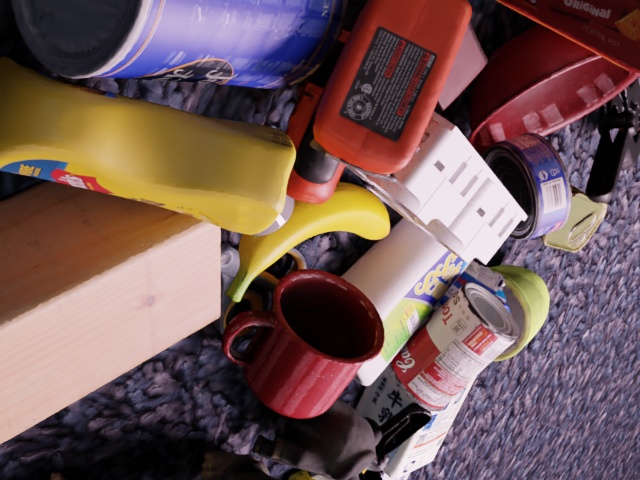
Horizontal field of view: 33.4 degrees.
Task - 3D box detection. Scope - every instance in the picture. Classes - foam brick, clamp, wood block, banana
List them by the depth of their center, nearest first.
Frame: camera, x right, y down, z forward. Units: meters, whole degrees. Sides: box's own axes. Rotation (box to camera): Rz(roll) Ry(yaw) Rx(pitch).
[{"bbox_3d":[-0.164,0.038,0.602,0.205,0.090,0.091,-29,142,-32],"label":"wood block"},{"bbox_3d":[0.077,-0.140,0.763,0.051,0.053,0.078,-49,148,-3],"label":"foam brick"},{"bbox_3d":[-0.002,-0.013,0.807,0.197,0.037,0.070,-20,141,-48],"label":"banana"},{"bbox_3d":[0.050,0.200,1.010,0.039,0.172,0.120,29,83,-22],"label":"clamp"},{"bbox_3d":[0.289,-0.107,1.038,0.209,0.036,0.164,14,80,-65],"label":"clamp"}]

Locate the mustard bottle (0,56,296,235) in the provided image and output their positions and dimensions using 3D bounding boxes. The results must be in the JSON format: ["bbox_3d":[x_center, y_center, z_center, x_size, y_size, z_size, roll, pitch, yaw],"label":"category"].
[{"bbox_3d":[-0.115,-0.051,0.540,0.191,0.096,0.058,14,89,-18],"label":"mustard bottle"}]

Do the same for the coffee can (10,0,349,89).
[{"bbox_3d":[-0.068,-0.130,0.537,0.140,0.103,0.103,-6,127,-50],"label":"coffee can"}]

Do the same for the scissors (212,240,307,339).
[{"bbox_3d":[-0.079,0.027,0.773,0.201,0.016,0.096,14,112,-56],"label":"scissors"}]

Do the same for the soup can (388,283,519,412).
[{"bbox_3d":[0.119,0.096,0.952,0.102,0.068,0.068,-47,152,23],"label":"soup can"}]

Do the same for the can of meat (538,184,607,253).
[{"bbox_3d":[0.213,-0.036,1.017,0.101,0.084,0.057,10,114,-55],"label":"can of meat"}]

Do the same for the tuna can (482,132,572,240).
[{"bbox_3d":[0.168,-0.043,0.880,0.033,0.086,0.086,-17,138,-20],"label":"tuna can"}]

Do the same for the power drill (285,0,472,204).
[{"bbox_3d":[0.031,-0.106,0.633,0.188,0.057,0.184,-155,-93,-82],"label":"power drill"}]

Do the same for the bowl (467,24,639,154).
[{"bbox_3d":[0.182,-0.133,0.869,0.162,0.055,0.162,-23,166,-6],"label":"bowl"}]

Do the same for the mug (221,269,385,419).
[{"bbox_3d":[-0.020,0.081,0.816,0.117,0.093,0.082,9,132,-27],"label":"mug"}]

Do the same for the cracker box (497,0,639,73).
[{"bbox_3d":[0.239,-0.193,0.810,0.213,0.164,0.072,-15,132,-45],"label":"cracker box"}]

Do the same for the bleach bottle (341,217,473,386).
[{"bbox_3d":[0.095,0.007,0.935,0.250,0.068,0.102,-47,149,-11],"label":"bleach bottle"}]

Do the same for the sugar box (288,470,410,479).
[{"bbox_3d":[0.030,0.260,1.132,0.175,0.048,0.093,-20,138,-46],"label":"sugar box"}]
